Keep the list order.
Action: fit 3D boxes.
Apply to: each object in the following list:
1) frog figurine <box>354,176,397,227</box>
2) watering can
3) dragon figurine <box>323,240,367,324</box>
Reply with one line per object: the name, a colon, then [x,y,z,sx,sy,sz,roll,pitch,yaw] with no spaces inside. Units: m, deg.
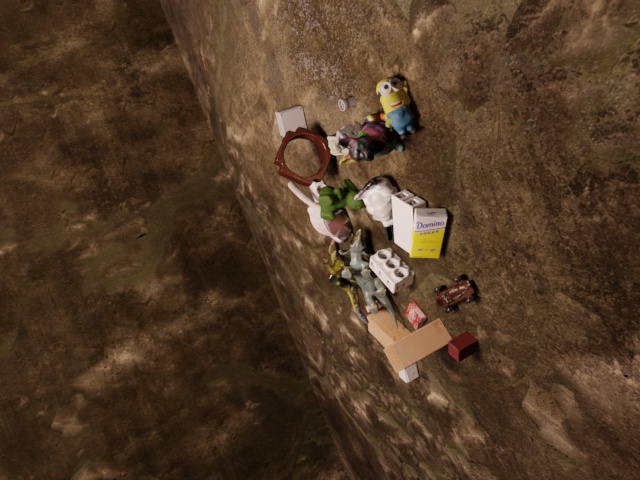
frog figurine: [0.211,-0.131,1.725,0.135,0.159,0.125,-45,6,33]
watering can: [0.007,-0.109,2.166,0.105,0.343,0.225,-47,22,-15]
dragon figurine: [0.122,0.181,2.265,0.122,0.415,0.240,-24,-15,6]
